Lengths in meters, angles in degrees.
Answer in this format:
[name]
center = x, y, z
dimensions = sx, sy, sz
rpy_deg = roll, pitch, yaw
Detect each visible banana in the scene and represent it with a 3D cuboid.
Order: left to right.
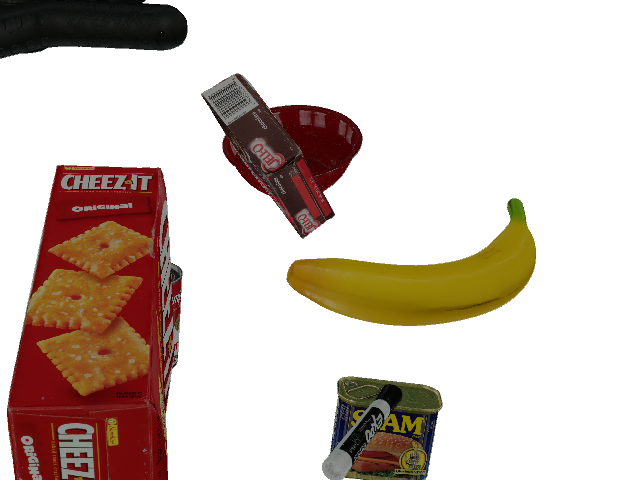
[banana]
center = 0.073, 0.023, 0.675
dimensions = 0.197, 0.037, 0.070
rpy_deg = -14, 48, -34

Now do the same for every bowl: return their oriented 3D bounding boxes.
[bowl]
center = -0.032, -0.095, 1.242
dimensions = 0.162, 0.055, 0.162
rpy_deg = -2, 37, 1

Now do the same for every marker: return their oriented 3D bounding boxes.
[marker]
center = 0.035, 0.146, 0.832
dimensions = 0.020, 0.020, 0.120
rpy_deg = 0, 22, 28

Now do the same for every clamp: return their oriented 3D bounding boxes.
[clamp]
center = -0.167, -0.133, 0.624
dimensions = 0.171, 0.039, 0.120
rpy_deg = -4, 22, -9

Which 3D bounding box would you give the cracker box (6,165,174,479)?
[cracker box]
center = -0.117, 0.080, 0.589
dimensions = 0.072, 0.164, 0.213
rpy_deg = 0, 33, -6

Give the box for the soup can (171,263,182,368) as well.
[soup can]
center = -0.178, 0.078, 1.092
dimensions = 0.068, 0.102, 0.068
rpy_deg = 5, 21, -2

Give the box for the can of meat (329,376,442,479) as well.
[can of meat]
center = 0.061, 0.186, 1.039
dimensions = 0.102, 0.084, 0.057
rpy_deg = 7, 17, -2

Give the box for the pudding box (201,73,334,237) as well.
[pudding box]
center = -0.041, -0.068, 0.846
dimensions = 0.039, 0.114, 0.090
rpy_deg = -33, -36, -3
